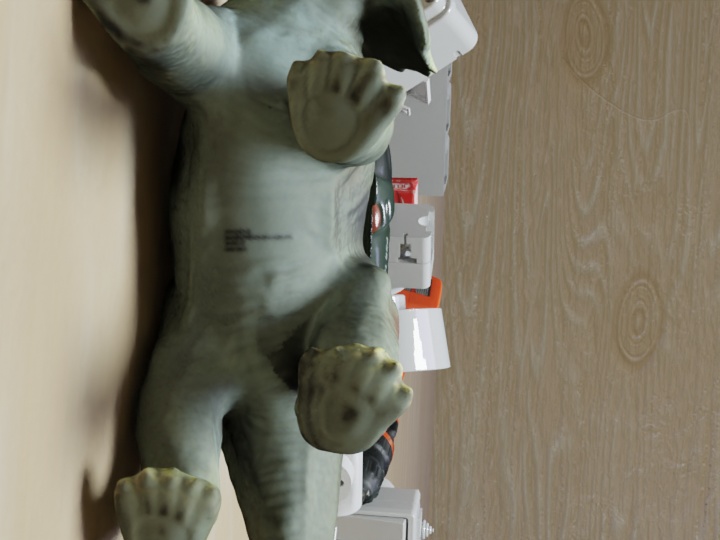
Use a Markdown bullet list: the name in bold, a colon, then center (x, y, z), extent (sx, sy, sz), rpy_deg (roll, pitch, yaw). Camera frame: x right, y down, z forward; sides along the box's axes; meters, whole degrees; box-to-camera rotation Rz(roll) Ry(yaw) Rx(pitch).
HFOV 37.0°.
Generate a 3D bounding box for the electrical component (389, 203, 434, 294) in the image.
- **electrical component**: center (0.012, -0.017, 0.846), extent (0.050, 0.089, 0.055), rpy_deg (-77, 168, -55)

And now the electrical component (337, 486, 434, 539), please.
- **electrical component**: center (0.018, 0.236, 0.972), extent (0.061, 0.096, 0.061), rpy_deg (-60, 152, -75)

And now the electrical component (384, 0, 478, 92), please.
- **electrical component**: center (0.021, -0.186, 0.731), extent (0.057, 0.078, 0.113), rpy_deg (32, 32, -54)

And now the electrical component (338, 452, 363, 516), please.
- **electrical component**: center (-0.022, 0.153, 0.823), extent (0.079, 0.044, 0.077), rpy_deg (-65, 157, -72)

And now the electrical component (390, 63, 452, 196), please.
- **electrical component**: center (0.039, -0.150, 1.006), extent (0.061, 0.089, 0.150), rpy_deg (-68, 159, -70)

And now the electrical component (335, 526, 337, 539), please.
- **electrical component**: center (-0.025, 0.232, 0.827), extent (0.083, 0.047, 0.075), rpy_deg (78, 16, -64)

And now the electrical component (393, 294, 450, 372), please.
- **electrical component**: center (0.017, 0.051, 0.868), extent (0.108, 0.108, 0.060), rpy_deg (20, 67, -83)

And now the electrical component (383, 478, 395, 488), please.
- **electrical component**: center (0.016, 0.247, 1.182), extent (0.062, 0.048, 0.048), rpy_deg (96, -3, -86)

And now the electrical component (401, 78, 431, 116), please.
- **electrical component**: center (0.017, -0.157, 0.921), extent (0.063, 0.081, 0.042), rpy_deg (-62, 166, -14)
